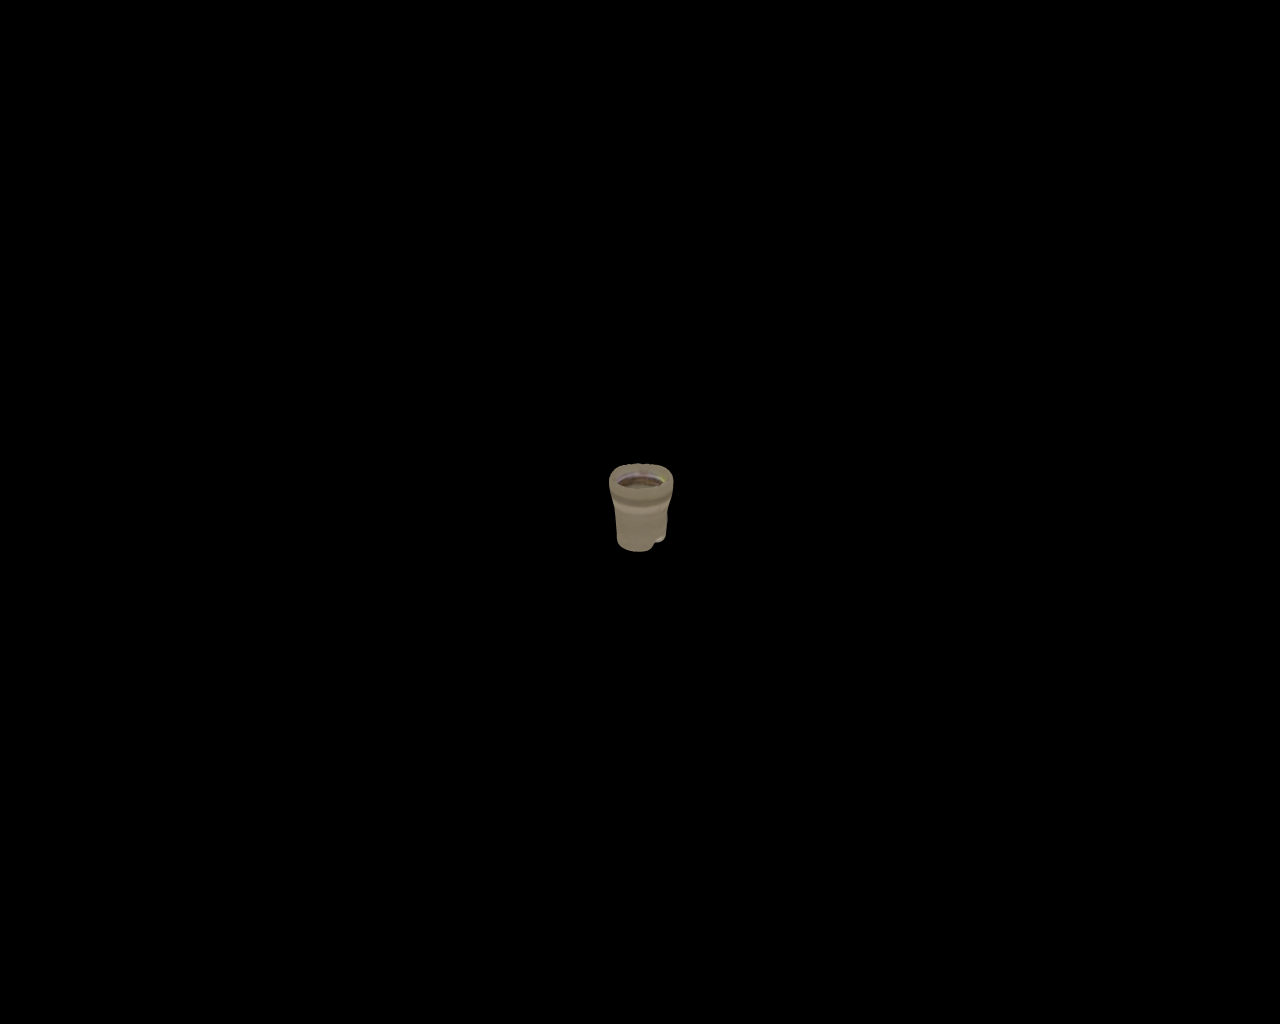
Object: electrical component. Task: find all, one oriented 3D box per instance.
[{"bbox_3d":[0.001,-0.003,0.650,0.040,0.046,0.040,0,27,0],"label":"electrical component"}]
